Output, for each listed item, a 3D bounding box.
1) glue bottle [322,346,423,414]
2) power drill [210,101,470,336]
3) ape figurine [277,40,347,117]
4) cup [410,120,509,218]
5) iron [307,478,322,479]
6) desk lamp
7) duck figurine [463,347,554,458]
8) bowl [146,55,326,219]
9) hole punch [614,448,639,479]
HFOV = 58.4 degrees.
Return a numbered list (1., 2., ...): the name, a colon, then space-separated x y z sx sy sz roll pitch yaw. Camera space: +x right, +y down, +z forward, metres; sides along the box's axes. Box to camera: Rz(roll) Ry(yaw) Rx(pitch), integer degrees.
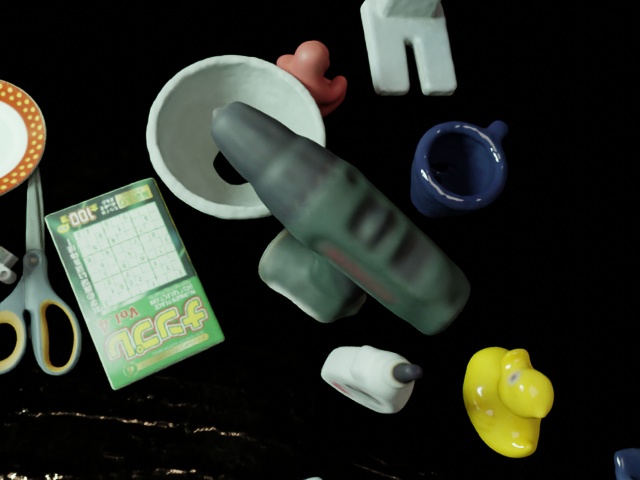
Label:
1. glue bottle: 0.050 0.114 0.475 0.078 0.173 0.037 27 71 -1
2. power drill: 0.004 0.002 0.481 0.229 0.208 0.076 34 71 1
3. ape figurine: -0.011 -0.169 0.590 0.078 0.092 0.076 40 71 3
4. cup: 0.137 -0.069 0.585 0.091 0.095 0.118 45 72 5
5. iron: -0.073 0.288 0.419 0.118 0.141 0.259 41 71 4
6. desk lamp: 0.118 -0.289 0.584 0.118 0.213 0.203 -5 75 -11
7. duck figurine: 0.185 0.150 0.534 0.077 0.086 0.104 -5 75 -11
8. bowl: -0.081 -0.090 0.564 0.167 0.074 0.167 3 73 -9
9. hole punch: 0.345 0.250 0.531 0.109 0.091 0.101 6 73 -8
